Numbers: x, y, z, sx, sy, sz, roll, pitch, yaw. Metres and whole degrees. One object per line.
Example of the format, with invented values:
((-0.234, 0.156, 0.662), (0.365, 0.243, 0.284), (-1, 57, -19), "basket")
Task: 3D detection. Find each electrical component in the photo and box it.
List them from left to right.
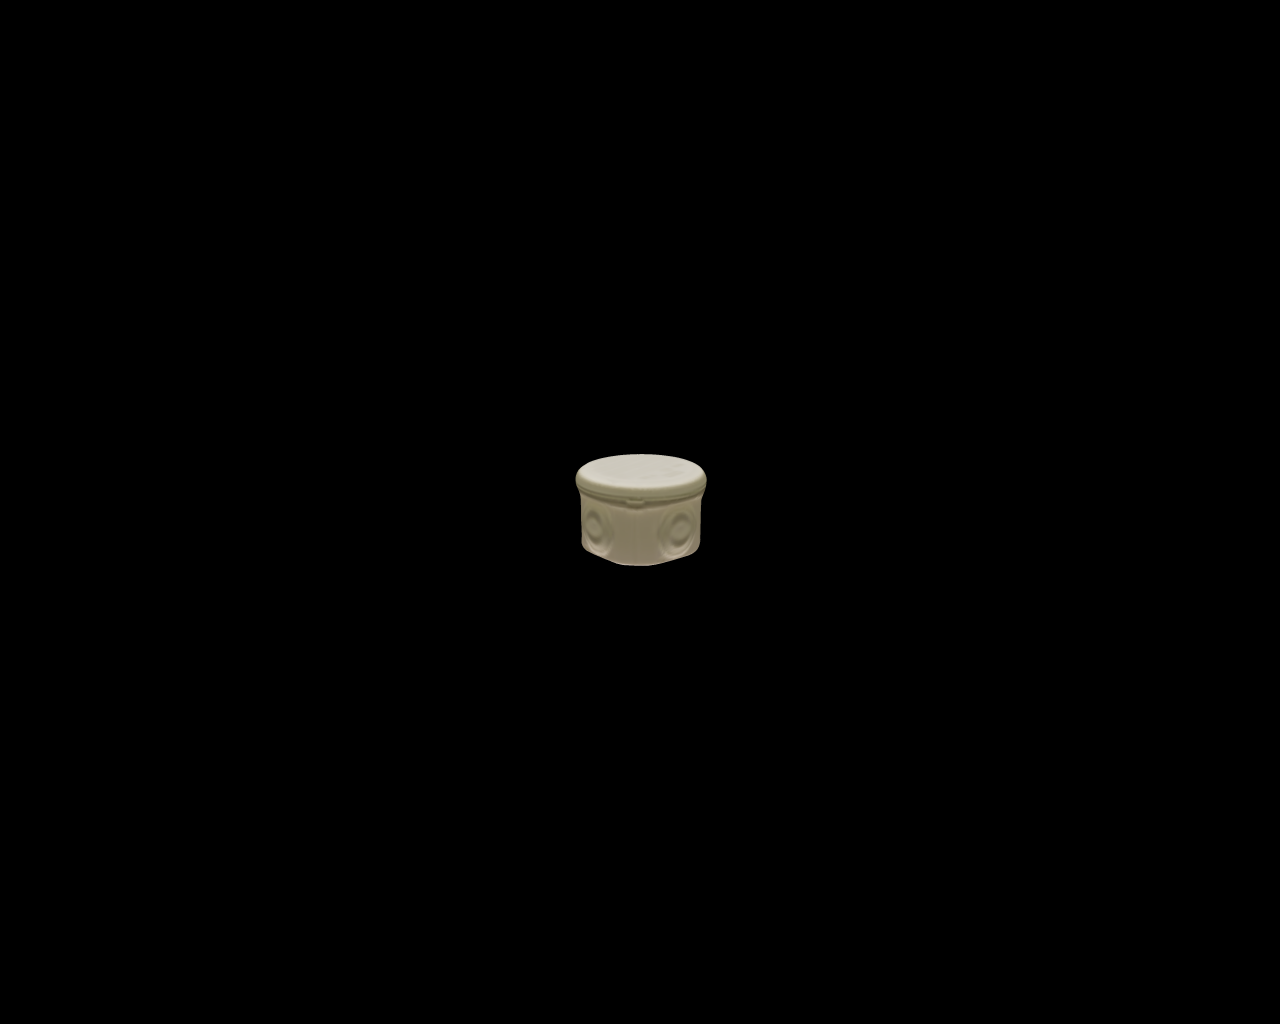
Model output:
((0.001, -0.003, 0.650), (0.080, 0.051, 0.080), (0, 18, 0), "electrical component")
